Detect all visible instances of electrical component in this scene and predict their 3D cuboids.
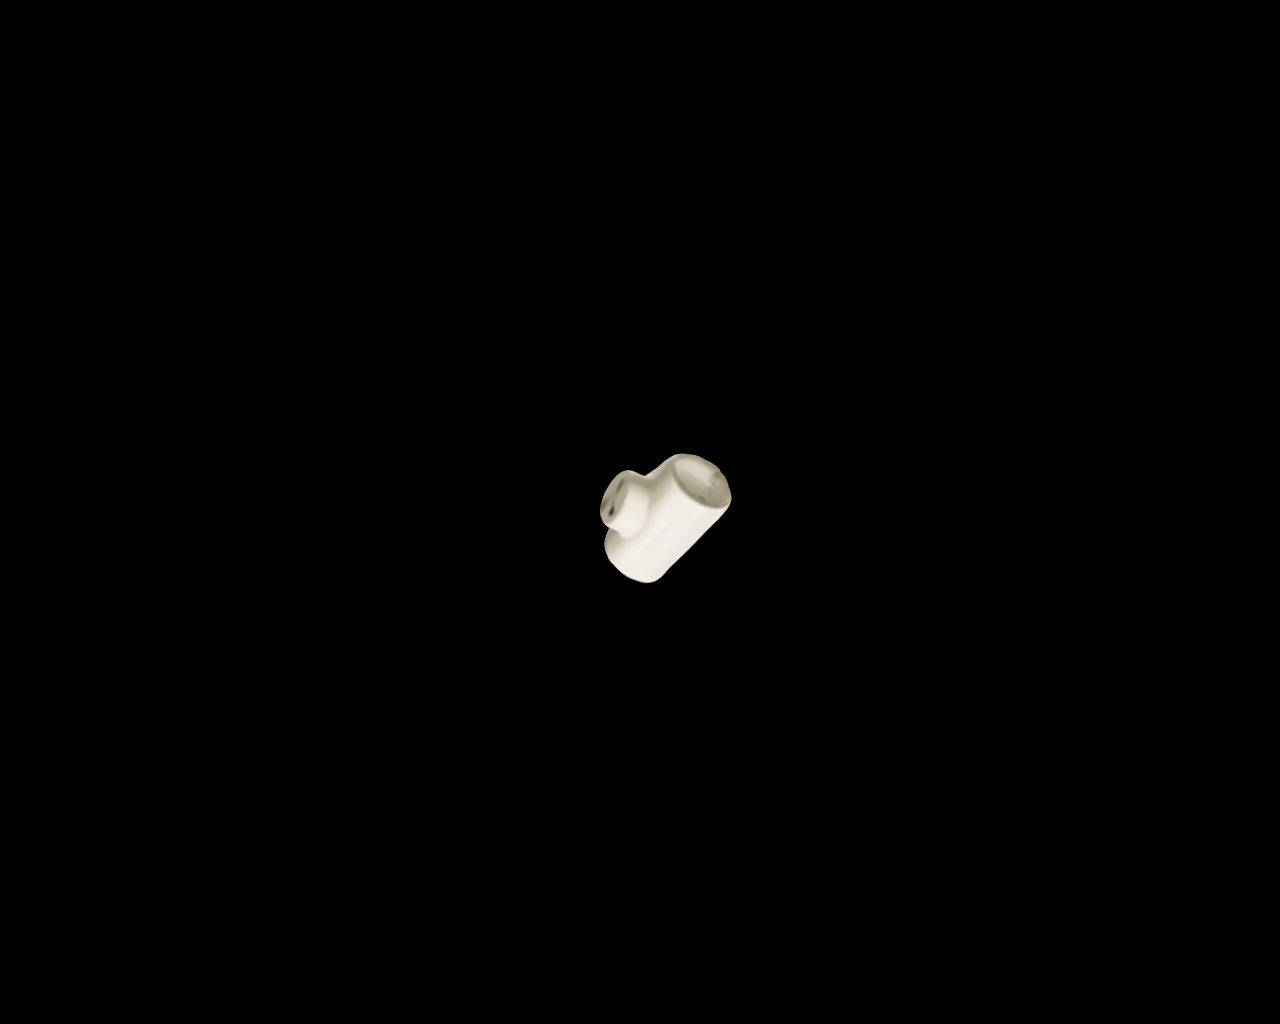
[{"bbox_3d":[0.001,-0.003,0.650,0.079,0.043,0.077,24,-50,-22],"label":"electrical component"}]
